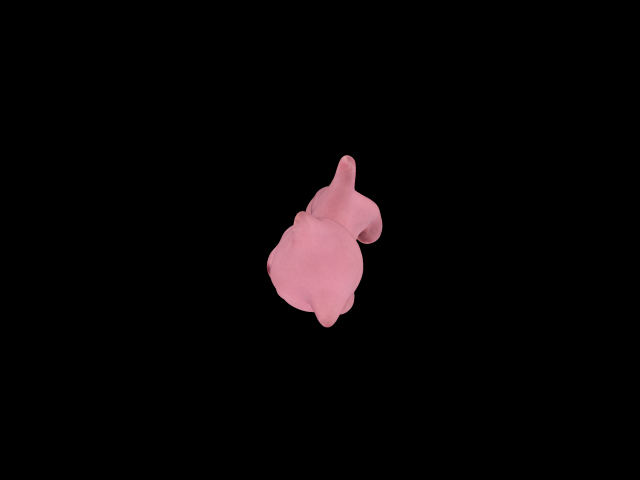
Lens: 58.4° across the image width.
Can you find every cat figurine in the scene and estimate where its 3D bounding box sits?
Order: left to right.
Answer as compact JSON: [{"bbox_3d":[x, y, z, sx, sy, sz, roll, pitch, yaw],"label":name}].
[{"bbox_3d":[0.004,0.001,0.400,0.067,0.118,0.128,17,68,7],"label":"cat figurine"}]
